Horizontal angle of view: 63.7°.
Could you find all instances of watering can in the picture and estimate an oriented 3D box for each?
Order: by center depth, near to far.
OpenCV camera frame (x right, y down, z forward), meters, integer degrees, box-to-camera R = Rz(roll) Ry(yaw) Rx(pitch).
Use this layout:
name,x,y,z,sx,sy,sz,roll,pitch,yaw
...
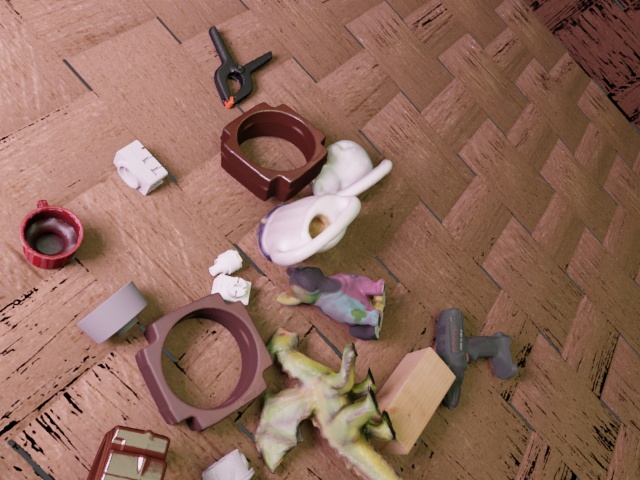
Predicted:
name,x,y,z,sx,sy,sz,roll,pitch,yaw
watering can,0.003,-0.054,1.075,0.354,0.223,0.103,-47,116,-38

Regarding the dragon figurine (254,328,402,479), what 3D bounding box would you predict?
name,x,y,z,sx,sy,sz,roll,pitch,yaw
dragon figurine,0.003,0.341,0.934,0.242,0.120,0.418,-20,64,2

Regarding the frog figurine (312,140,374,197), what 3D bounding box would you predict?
name,x,y,z,sx,sy,sz,roll,pitch,yaw
frog figurine,0.046,-0.160,1.209,0.161,0.122,0.136,-26,103,-47
